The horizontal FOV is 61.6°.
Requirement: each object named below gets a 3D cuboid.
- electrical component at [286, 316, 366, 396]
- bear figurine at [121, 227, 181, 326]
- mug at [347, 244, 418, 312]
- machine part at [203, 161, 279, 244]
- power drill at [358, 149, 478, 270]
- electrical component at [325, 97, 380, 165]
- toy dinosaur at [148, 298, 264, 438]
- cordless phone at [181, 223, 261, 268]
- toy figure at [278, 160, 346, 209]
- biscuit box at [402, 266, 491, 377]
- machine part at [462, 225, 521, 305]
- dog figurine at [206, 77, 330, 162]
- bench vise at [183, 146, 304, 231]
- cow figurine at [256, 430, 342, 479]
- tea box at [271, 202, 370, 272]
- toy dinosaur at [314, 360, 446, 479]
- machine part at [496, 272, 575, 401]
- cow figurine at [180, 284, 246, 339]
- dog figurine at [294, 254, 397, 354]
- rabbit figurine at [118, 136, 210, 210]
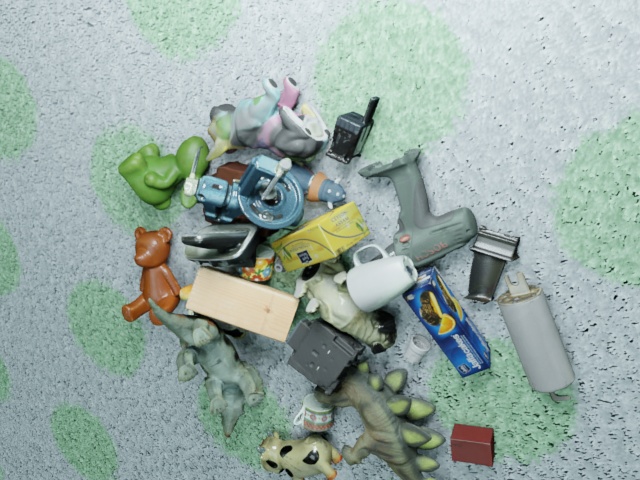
[{"bbox_3d":[0.003,0.214,1.041,0.134,0.058,0.115,35,104,18],"label":"electrical component"},{"bbox_3d":[-0.379,0.075,1.202,0.120,0.132,0.195,5,116,22],"label":"bear figurine"},{"bbox_3d":[0.108,0.057,0.926,0.107,0.080,0.109,-25,74,30],"label":"mug"},{"bbox_3d":[-0.158,-0.071,1.084,0.180,0.056,0.179,9,113,23],"label":"machine part"},{"bbox_3d":[0.140,-0.042,0.940,0.232,0.086,0.207,-19,95,31],"label":"power drill"},{"bbox_3d":[0.059,-0.195,0.925,0.048,0.075,0.119,26,122,14],"label":"electrical component"},{"bbox_3d":[-0.231,0.239,1.128,0.131,0.192,0.404,-29,112,-9],"label":"toy dinosaur"},{"bbox_3d":[-0.211,0.008,0.996,0.147,0.184,0.088,0,88,28],"label":"cordless phone"},{"bbox_3d":[-0.022,-0.107,1.006,0.155,0.058,0.064,22,122,12],"label":"toy figure"},{"bbox_3d":[0.229,0.148,0.958,0.063,0.059,0.202,-30,104,29],"label":"biscuit box"},{"bbox_3d":[0.291,0.048,0.925,0.084,0.039,0.138,18,113,13],"label":"machine part"},{"bbox_3d":[-0.112,-0.192,0.993,0.219,0.108,0.191,-32,96,35],"label":"dog figurine"},{"bbox_3d":[-0.116,-0.090,0.916,0.223,0.129,0.240,25,157,-13],"label":"bench vise"},{"bbox_3d":[-0.060,0.490,1.223,0.195,0.085,0.127,-26,102,33],"label":"cow figurine"},{"bbox_3d":[-0.002,-0.003,0.977,0.170,0.098,0.068,-20,100,53],"label":"tea box"},{"bbox_3d":[0.138,0.384,1.078,0.198,0.105,0.471,-30,92,30],"label":"toy dinosaur"},{"bbox_3d":[0.365,0.166,0.909,0.079,0.079,0.243,-19,100,29],"label":"machine part"},{"bbox_3d":[-0.236,0.158,1.199,0.168,0.068,0.098,17,120,20],"label":"cow figurine"},{"bbox_3d":[0.055,0.124,1.044,0.121,0.172,0.190,-40,121,15],"label":"dog figurine"},{"bbox_3d":[-0.295,-0.138,1.094,0.170,0.121,0.159,-25,100,15],"label":"rabbit figurine"}]
